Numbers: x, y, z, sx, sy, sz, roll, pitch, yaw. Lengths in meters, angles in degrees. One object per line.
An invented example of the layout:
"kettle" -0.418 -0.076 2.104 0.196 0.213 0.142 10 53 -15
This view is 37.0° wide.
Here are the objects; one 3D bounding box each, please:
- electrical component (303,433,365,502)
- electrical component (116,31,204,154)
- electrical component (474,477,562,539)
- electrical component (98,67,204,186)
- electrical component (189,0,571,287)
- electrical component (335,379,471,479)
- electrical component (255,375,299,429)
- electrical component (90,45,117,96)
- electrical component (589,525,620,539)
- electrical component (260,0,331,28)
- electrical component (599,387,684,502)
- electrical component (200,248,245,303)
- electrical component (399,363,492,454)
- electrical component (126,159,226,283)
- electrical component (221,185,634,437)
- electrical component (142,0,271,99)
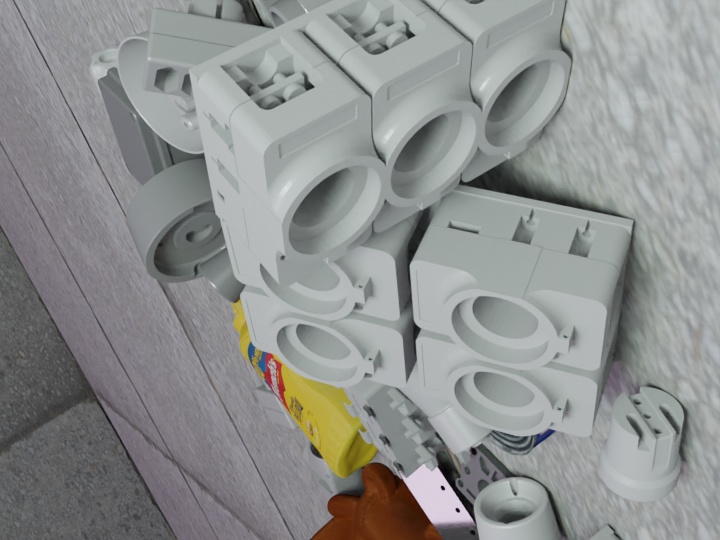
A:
"electrical component" -0.030 0.186 1.056 0.079 0.043 0.077 35 149 46
"electrical component" -0.129 -0.137 0.802 0.099 0.064 0.099 47 156 28
"electrical component" 0.105 0.172 0.721 0.055 0.055 0.047 26 139 54
"electrical component" -0.176 -0.122 0.937 0.078 0.057 0.113 42 154 36
"electrical component" 0.013 -0.067 0.461 0.061 0.150 0.089 47 157 29
"electrical component" 0.027 0.087 0.731 0.079 0.063 0.121 42 165 37
"electrical component" -0.073 0.106 1.037 0.076 0.047 0.066 62 159 -11
"electrical component" -0.221 -0.171 0.991 0.043 0.043 0.062 41 154 39
"electrical component" 0.140 0.244 0.690 0.062 0.089 0.150 45 155 32
"electrical component" -0.012 -0.140 0.571 0.099 0.064 0.099 53 172 10
"electrical component" 0.142 0.087 0.541 0.040 0.040 0.046 40 148 39
"electrical component" -0.096 -0.010 0.901 0.044 0.065 0.044 46 -174 -6
"electrical component" 0.051 0.073 0.625 0.065 0.044 0.044 53 159 0
"electrical component" -0.146 -0.047 0.911 0.060 0.108 0.108 55 160 25
"electrical component" 0.031 0.014 0.534 0.186 0.060 0.105 13 141 18
"electrical component" -0.096 -0.154 0.705 0.047 0.083 0.075 134 142 -69
